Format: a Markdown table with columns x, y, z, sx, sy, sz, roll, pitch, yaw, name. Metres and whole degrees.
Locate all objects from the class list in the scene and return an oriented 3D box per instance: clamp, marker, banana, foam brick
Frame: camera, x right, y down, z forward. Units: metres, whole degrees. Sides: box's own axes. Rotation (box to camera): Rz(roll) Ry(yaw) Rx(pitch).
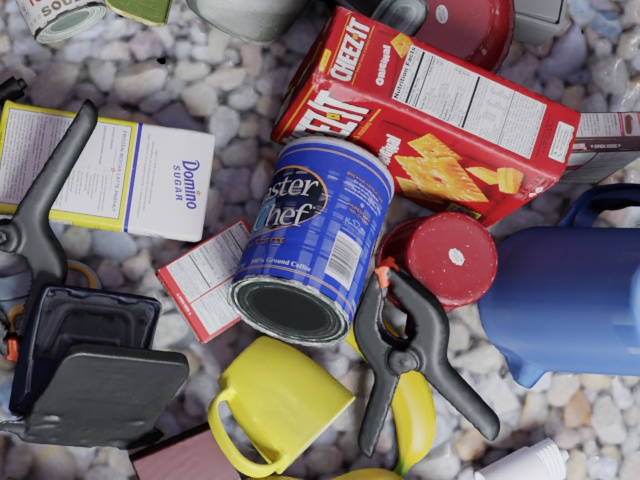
| x | y | z | sx | sy | sz | roll | pitch | yaw | name |
| --- | --- | --- | --- | --- | --- | --- | --- | --- | --- |
| -0.240 | -0.011 | 0.840 | 0.164 | 0.036 | 0.210 | -11 | 101 | -5 | clamp |
| -0.298 | -0.100 | 0.887 | 0.121 | 0.020 | 0.020 | -34 | 91 | -13 | marker |
| 0.050 | 0.112 | 0.922 | 0.069 | 0.037 | 0.198 | -27 | 89 | -14 | banana |
| 0.065 | 0.103 | 0.879 | 0.120 | 0.039 | 0.171 | -22 | 96 | 12 | clamp |
| -0.110 | 0.186 | 0.873 | 0.078 | 0.053 | 0.051 | -22 | 88 | -13 | foam brick |

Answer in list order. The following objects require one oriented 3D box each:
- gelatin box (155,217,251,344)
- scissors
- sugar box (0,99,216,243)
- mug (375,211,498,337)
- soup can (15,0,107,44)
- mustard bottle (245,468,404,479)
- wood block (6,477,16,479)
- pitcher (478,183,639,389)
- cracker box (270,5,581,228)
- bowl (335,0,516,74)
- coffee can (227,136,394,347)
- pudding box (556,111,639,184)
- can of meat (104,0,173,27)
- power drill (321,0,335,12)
| x | y | z | sx | sy | sz | roll | pitch | yaw | name |
| --- | --- | --- | --- | --- | --- | --- | --- | --- | --- |
| -0.083 | 0.035 | 0.908 | 0.089 | 0.030 | 0.073 | -33 | 90 | -16 | gelatin box |
| -0.267 | 0.024 | 0.879 | 0.201 | 0.016 | 0.096 | 38 | 80 | -6 | scissors |
| -0.181 | -0.055 | 0.891 | 0.176 | 0.048 | 0.093 | 9 | 85 | -12 | sugar box |
| 0.098 | 0.031 | 0.918 | 0.093 | 0.081 | 0.117 | 22 | 80 | -8 | mug |
| -0.230 | -0.224 | 0.891 | 0.068 | 0.068 | 0.102 | -27 | 90 | -13 | soup can |
| 0.028 | 0.240 | 0.890 | 0.191 | 0.058 | 0.096 | -2 | 100 | -13 | mustard bottle |
| -0.171 | 0.271 | 0.832 | 0.206 | 0.090 | 0.091 | 26 | 80 | -8 | wood block |
| 0.239 | 0.039 | 0.862 | 0.144 | 0.243 | 0.149 | -21 | 94 | -16 | pitcher |
| 0.080 | -0.091 | 0.885 | 0.213 | 0.164 | 0.072 | 22 | 72 | -8 | cracker box |
| 0.096 | -0.191 | 0.909 | 0.162 | 0.055 | 0.162 | -1 | 98 | -7 | bowl |
| -0.006 | 0.001 | 0.870 | 0.102 | 0.103 | 0.140 | 24 | 60 | -8 | coffee can |
| 0.226 | -0.079 | 0.941 | 0.090 | 0.114 | 0.039 | -3 | 80 | -12 | pudding box |
| -0.140 | -0.239 | 0.894 | 0.057 | 0.102 | 0.084 | 19 | 78 | -9 | can of meat |
| 0.061 | -0.289 | 0.962 | 0.187 | 0.057 | 0.184 | -30 | 95 | -14 | power drill |
